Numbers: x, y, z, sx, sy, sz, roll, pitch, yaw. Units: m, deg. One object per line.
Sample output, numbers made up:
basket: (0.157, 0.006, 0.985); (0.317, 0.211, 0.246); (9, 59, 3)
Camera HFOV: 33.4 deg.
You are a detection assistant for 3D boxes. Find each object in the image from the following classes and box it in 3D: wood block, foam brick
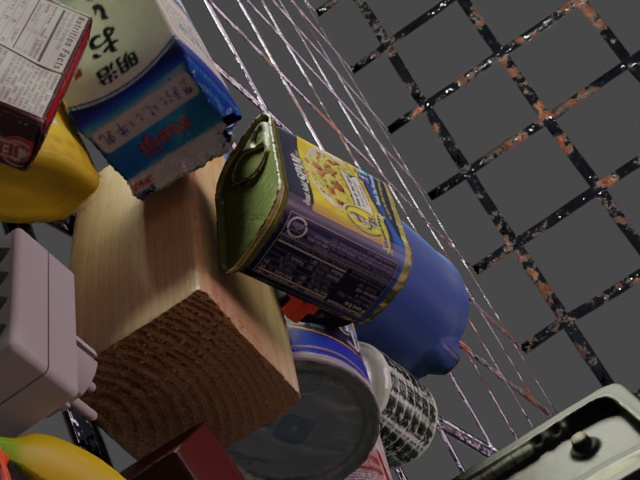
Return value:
wood block: (-0.082, 0.024, 0.612); (0.090, 0.091, 0.206); (51, 12, -29)
foam brick: (-0.059, 0.134, 0.493); (0.078, 0.053, 0.051); (55, 11, 1)

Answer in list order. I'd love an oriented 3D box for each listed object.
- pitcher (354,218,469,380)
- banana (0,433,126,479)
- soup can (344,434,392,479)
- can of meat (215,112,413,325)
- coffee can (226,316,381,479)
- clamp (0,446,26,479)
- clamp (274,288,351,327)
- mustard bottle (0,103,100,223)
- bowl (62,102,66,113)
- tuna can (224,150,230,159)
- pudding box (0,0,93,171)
pitcher: (0.017, 0.020, 0.873); (0.242, 0.149, 0.145); (42, 49, -57)
banana: (-0.074, 0.151, 0.434); (0.198, 0.037, 0.069); (54, 27, -2)
soup can: (0.014, 0.156, 0.698); (0.068, 0.068, 0.102); (49, 12, -29)
can of meat: (-0.005, -0.010, 0.563); (0.083, 0.057, 0.102); (26, 27, -23)
coffee can: (-0.024, 0.077, 0.677); (0.102, 0.103, 0.140); (50, 12, -28)
clamp: (-0.087, 0.163, 0.325); (0.210, 0.036, 0.164); (64, 12, 19)
clamp: (-0.004, 0.001, 0.663); (0.120, 0.039, 0.171); (40, 16, 3)
mustard bottle: (-0.193, -0.100, 0.582); (0.096, 0.058, 0.192); (13, 42, -54)
bowl: (-0.204, -0.153, 0.705); (0.162, 0.055, 0.162); (53, 11, -15)
tuna can: (-0.098, -0.032, 0.723); (0.086, 0.086, 0.034); (49, 15, -30)
pudding box: (-0.174, -0.091, 0.506); (0.113, 0.039, 0.090); (23, 41, -13)
